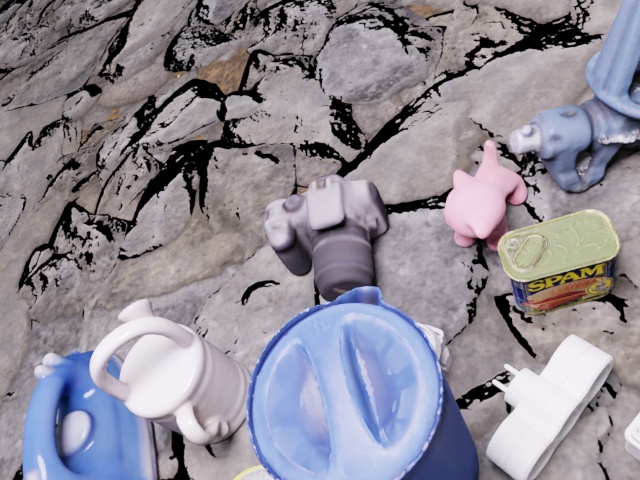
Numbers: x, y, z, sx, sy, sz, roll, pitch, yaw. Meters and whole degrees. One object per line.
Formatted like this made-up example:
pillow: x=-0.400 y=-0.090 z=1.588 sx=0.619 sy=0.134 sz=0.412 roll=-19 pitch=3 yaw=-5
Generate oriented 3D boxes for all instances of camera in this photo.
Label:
camera: x=0.006 y=0.002 z=0.668 sx=0.143 sy=0.101 sz=0.136 roll=-16 pitch=54 yaw=16

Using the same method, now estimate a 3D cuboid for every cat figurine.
cat figurine: x=0.171 y=-0.046 z=0.611 sx=0.067 sy=0.118 sz=0.128 roll=9 pitch=64 yaw=30

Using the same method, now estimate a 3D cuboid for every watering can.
watering can: x=-0.163 y=0.136 z=0.600 sx=0.172 sy=0.195 sz=0.101 roll=23 pitch=71 yaw=35

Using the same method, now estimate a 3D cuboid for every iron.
iron: x=-0.275 y=0.210 z=0.638 sx=0.118 sy=0.142 sz=0.257 roll=-28 pitch=51 yaw=7

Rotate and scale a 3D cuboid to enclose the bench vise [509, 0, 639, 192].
bench vise: x=0.293 y=-0.146 z=0.554 sx=0.207 sy=0.220 sz=0.121 roll=-38 pitch=51 yaw=-2
